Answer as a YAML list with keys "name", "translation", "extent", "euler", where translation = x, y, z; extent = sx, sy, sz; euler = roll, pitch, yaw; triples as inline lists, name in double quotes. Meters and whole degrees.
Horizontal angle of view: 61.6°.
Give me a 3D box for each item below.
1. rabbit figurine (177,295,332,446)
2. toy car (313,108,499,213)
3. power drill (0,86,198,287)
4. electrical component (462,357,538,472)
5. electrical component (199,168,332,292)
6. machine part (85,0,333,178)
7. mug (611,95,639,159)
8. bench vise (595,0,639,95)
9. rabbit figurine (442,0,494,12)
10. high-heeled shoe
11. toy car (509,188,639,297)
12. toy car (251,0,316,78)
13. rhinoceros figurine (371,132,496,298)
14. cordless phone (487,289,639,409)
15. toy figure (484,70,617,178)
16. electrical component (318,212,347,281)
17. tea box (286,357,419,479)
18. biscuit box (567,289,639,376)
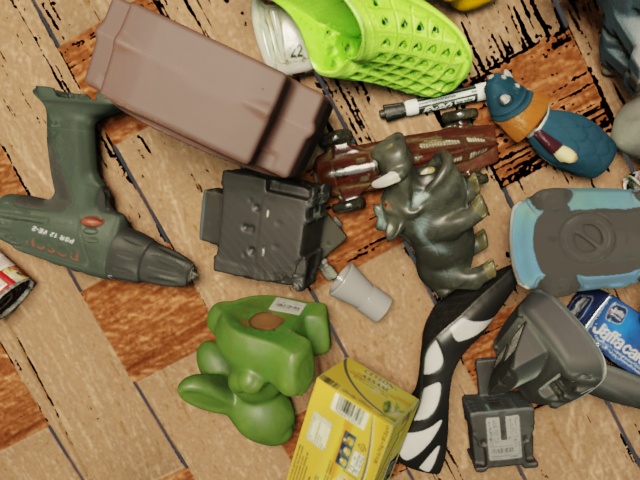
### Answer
- name: "rabbit figurine"
  translation: [-0.073, 0.157, 0.593]
  extent: [0.159, 0.121, 0.170]
  euler: [6, 113, 6]
- name: "toy car"
  translation: [0.092, -0.086, 0.581]
  extent: [0.202, 0.053, 0.089]
  euler: [-9, 95, 5]
- name: "power drill"
  translation: [-0.240, -0.060, 0.593]
  extent: [0.232, 0.086, 0.207]
  euler: [8, 106, 4]
- name: "electrical component"
  translation: [0.204, 0.198, 0.616]
  extent: [0.075, 0.048, 0.119]
  euler: [-3, 99, 3]
- name: "electrical component"
  translation: [-0.063, -0.016, 0.578]
  extent: [0.134, 0.058, 0.114]
  euler: [11, 102, 19]
- name: "machine part"
  translation: [-0.095, -0.134, 0.508]
  extent: [0.201, 0.201, 0.087]
  euler: [24, 101, -1]
- name: "mug"
  translation: [0.353, -0.114, 0.535]
  extent: [0.110, 0.107, 0.080]
  euler: [2, 99, -1]
- name: "bench vise"
  translation: [0.270, -0.265, 0.503]
  extent: [0.129, 0.223, 0.241]
  euler: [-32, 62, 22]
- name: "rabbit figurine"
  translation: [0.085, -0.278, 0.519]
  extent: [0.173, 0.162, 0.121]
  euler: [-2, 111, 21]
- name: "high-heeled shoe"
  translation: [0.159, 0.152, 0.596]
  extent: [0.249, 0.086, 0.145]
  euler: [-42, 95, 13]
- name: "toy car"
  translation: [0.277, -0.006, 0.555]
  extent: [0.162, 0.103, 0.109]
  euler: [-7, 95, 14]
- name: "toy car"
  translation: [-0.041, -0.273, 0.559]
  extent: [0.074, 0.056, 0.201]
  euler: [-10, 98, 4]
- name: "rhinoceros figurine"
  translation: [0.113, -0.025, 0.548]
  extent: [0.112, 0.073, 0.190]
  euler: [-16, 124, 20]
- name: "cordless phone"
  translation: [0.274, 0.130, 0.537]
  extent: [0.184, 0.146, 0.089]
  euler: [17, 63, 12]
- name: "toy figure"
  translation: [0.233, -0.119, 0.563]
  extent: [0.154, 0.064, 0.057]
  euler: [30, 112, -3]
- name: "electrical component"
  translation: [-0.001, -0.002, 0.609]
  extent: [0.063, 0.021, 0.094]
  euler: [-40, 87, 7]
- name: "tea box"
  translation: [0.031, 0.228, 0.586]
  extent: [0.098, 0.068, 0.169]
  euler: [28, 115, 27]
- name: "biscuit box"
  translation: [0.366, 0.130, 0.590]
  extent: [0.203, 0.063, 0.059]
  euler: [34, 96, -2]
